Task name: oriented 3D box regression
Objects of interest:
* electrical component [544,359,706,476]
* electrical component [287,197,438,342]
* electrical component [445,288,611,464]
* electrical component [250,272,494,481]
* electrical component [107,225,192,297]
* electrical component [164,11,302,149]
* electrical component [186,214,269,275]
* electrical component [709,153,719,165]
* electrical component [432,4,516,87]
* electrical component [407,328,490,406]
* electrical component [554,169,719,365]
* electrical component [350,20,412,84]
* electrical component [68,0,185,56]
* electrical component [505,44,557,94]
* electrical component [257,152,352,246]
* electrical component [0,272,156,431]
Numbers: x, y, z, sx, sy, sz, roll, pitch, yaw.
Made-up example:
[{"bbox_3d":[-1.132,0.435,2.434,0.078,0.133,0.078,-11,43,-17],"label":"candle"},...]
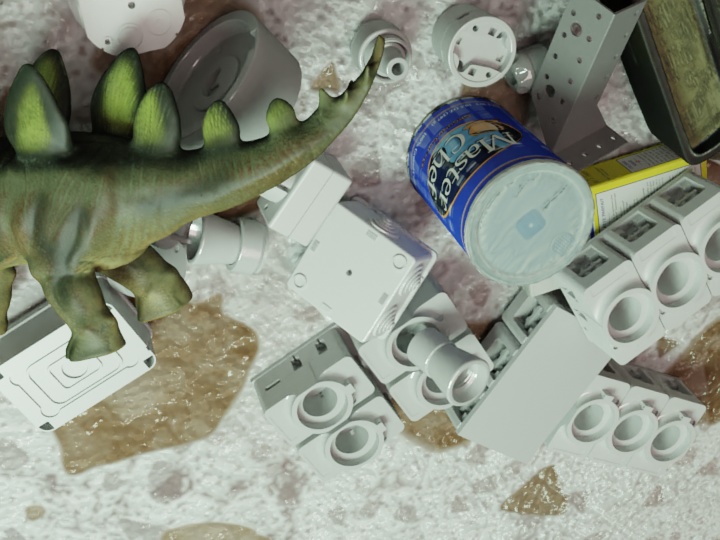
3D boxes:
[{"bbox_3d":[0.254,0.142,1.061,0.150,0.061,0.089,17,112,-26],"label":"electrical component"},{"bbox_3d":[0.000,0.000,0.874,0.099,0.100,0.048,-58,163,17],"label":"electrical component"},{"bbox_3d":[0.155,0.093,0.999,0.089,0.061,0.150,27,107,-29],"label":"electrical component"},{"bbox_3d":[0.013,0.094,0.953,0.186,0.060,0.105,-34,123,2],"label":"electrical component"},{"bbox_3d":[-0.156,-0.036,0.804,0.052,0.074,0.138,-41,135,-44],"label":"electrical component"},{"bbox_3d":[-0.089,-0.123,0.770,0.108,0.108,0.060,-47,128,11],"label":"electrical component"},{"bbox_3d":[-0.105,-0.021,0.856,0.055,0.045,0.045,11,115,-24],"label":"electrical component"},{"bbox_3d":[0.344,-0.116,0.947,0.048,0.066,0.055,20,91,-25],"label":"electrical component"},{"bbox_3d":[0.086,-0.175,0.832,0.055,0.047,0.055,-8,121,-14],"label":"electrical component"},{"bbox_3d":[0.070,0.076,0.884,0.044,0.065,0.044,-21,128,-28],"label":"electrical component"},{"bbox_3d":[0.253,-0.001,0.912,0.150,0.061,0.089,-36,121,-4],"label":"electrical component"},{"bbox_3d":[0.019,-0.161,0.809,0.043,0.062,0.043,-8,121,-14],"label":"electrical component"},{"bbox_3d":[-0.160,-0.188,0.739,0.080,0.051,0.080,-8,121,-14],"label":"electrical component"},{"bbox_3d":[0.149,-0.166,0.866,0.061,0.035,0.035,-22,123,-9],"label":"electrical component"},{"bbox_3d":[-0.059,-0.069,0.843,0.077,0.047,0.065,27,107,-29],"label":"electrical component"},{"bbox_3d":[-0.229,0.063,0.855,0.113,0.057,0.078,-32,123,1],"label":"electrical component"}]
